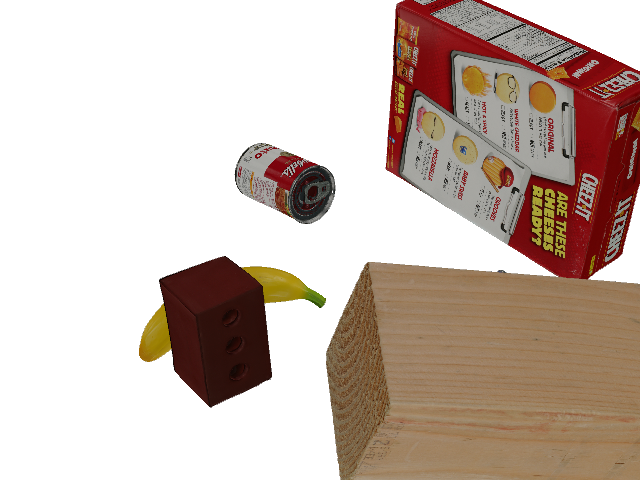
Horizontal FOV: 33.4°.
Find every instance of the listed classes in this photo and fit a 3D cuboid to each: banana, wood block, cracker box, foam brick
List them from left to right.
[{"bbox_3d":[-0.070,0.060,0.717,0.052,0.078,0.051,-22,35,-27],"label":"foam brick"},{"bbox_3d":[-0.098,0.065,1.010,0.198,0.069,0.037,-17,22,17],"label":"banana"},{"bbox_3d":[0.152,-0.089,0.851,0.072,0.164,0.214,-29,47,-33],"label":"cracker box"},{"bbox_3d":[0.116,0.080,0.581,0.206,0.091,0.090,5,-41,-15],"label":"wood block"}]

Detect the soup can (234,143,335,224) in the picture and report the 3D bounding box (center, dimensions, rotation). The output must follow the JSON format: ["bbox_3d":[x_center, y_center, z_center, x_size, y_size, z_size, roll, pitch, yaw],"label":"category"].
[{"bbox_3d":[-0.041,-0.066,1.216,0.068,0.068,0.102,0,19,-44],"label":"soup can"}]

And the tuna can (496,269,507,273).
[{"bbox_3d":[0.208,0.078,1.206,0.033,0.086,0.086,-26,3,-7],"label":"tuna can"}]
